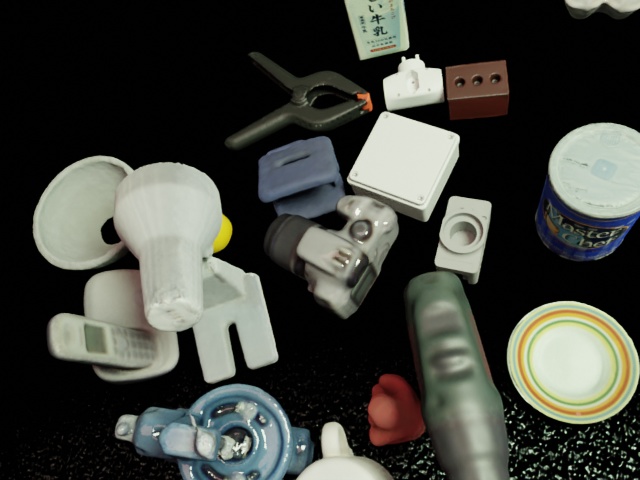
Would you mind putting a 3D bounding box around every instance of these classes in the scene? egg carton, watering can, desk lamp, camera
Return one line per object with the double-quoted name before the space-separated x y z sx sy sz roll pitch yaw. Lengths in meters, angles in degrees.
"egg carton" 0.380 -0.363 0.755 0.107 0.069 0.150 5 72 16
"watering can" 0.021 0.267 0.543 0.101 0.194 0.172 -32 65 2
"desk lamp" -0.141 0.042 0.659 0.118 0.214 0.203 -21 66 6
"camera" 0.006 0.002 0.697 0.136 0.101 0.143 26 78 22

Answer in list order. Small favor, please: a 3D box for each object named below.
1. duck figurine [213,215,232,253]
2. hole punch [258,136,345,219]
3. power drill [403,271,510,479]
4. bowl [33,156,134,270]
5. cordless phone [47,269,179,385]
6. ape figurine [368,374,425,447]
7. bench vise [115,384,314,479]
"duck figurine" -0.179 -0.025 0.763 0.104 0.086 0.077 10 73 18
"hole punch" -0.029 -0.086 0.745 0.108 0.091 0.101 -18 67 8
"power drill" 0.135 0.153 0.549 0.075 0.209 0.229 -15 67 9
"bowl" -0.307 -0.029 0.804 0.167 0.075 0.167 -5 69 13
"cordless phone" -0.253 0.093 0.684 0.094 0.185 0.147 -23 66 6
"ape figurine" 0.076 0.185 0.616 0.076 0.092 0.078 30 80 22
"bench vise" -0.128 0.216 0.586 0.207 0.220 0.121 -15 67 9
